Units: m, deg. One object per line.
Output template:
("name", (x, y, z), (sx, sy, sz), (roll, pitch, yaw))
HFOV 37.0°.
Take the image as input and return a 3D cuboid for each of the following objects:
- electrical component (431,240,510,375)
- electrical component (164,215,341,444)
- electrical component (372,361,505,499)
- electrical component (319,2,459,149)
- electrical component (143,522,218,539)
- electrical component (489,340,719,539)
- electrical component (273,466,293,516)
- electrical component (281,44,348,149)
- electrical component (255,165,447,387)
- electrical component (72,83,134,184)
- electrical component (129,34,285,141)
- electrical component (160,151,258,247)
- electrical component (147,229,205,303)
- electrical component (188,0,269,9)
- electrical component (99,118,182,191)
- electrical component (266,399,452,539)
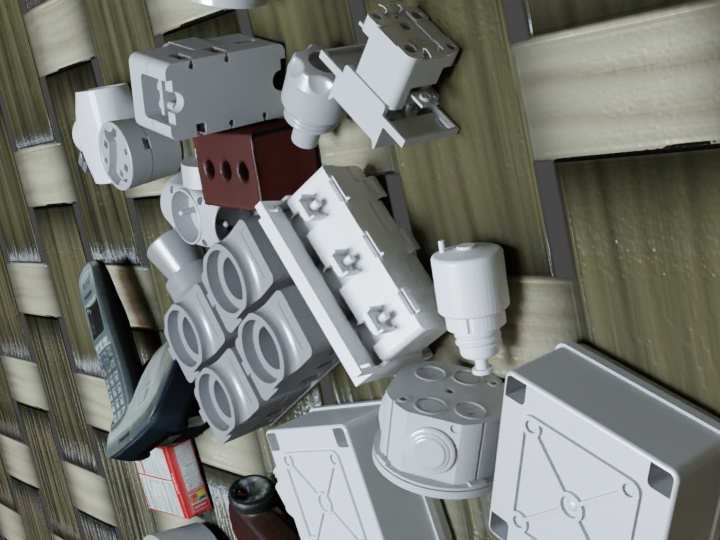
("electrical component", (0.063, 0.020, 0.597), (0.040, 0.040, 0.078), (10, 114, 52))
("electrical component", (-0.077, 0.045, 0.781), (0.105, 0.060, 0.186), (61, 144, 14))
("electrical component", (0.049, 0.091, 0.618), (0.080, 0.080, 0.051), (29, 122, 44))
("electrical component", (0.020, -0.108, 0.594), (0.081, 0.042, 0.063), (50, 139, 26))
("electrical component", (-0.153, 0.287, 0.996), (0.108, 0.060, 0.108), (27, 124, 49))
("electrical component", (0.124, 0.108, 0.542), (0.109, 0.056, 0.108), (31, 129, 42))
("electrical component", (-0.050, 0.158, 0.821), (0.061, 0.035, 0.035), (58, 143, 22))
("electrical component", (-0.027, -0.103, 0.659), (0.043, 0.043, 0.062), (50, 141, 27))
("electrical component", (0.000, 0.000, 0.651), (0.063, 0.079, 0.121), (-41, 71, 30))
("electrical component", (-0.217, -0.115, 0.909), (0.079, 0.044, 0.077), (9, 113, 52))
("electrical component", (-0.101, -0.123, 0.709), (0.056, 0.089, 0.050), (26, 126, 46))
("electrical component", (-0.112, -0.061, 0.792), (0.077, 0.044, 0.079), (22, 123, 47))
("electrical component", (-0.137, -0.001, 0.855), (0.055, 0.045, 0.045), (57, 143, 18))
("electrical component", (-0.084, -0.196, 0.684), (0.055, 0.055, 0.047), (33, 127, 41))
("electrical component", (-0.175, -0.096, 0.859), (0.055, 0.047, 0.055), (28, 127, 44))
("electrical component", (-0.003, 0.148, 0.733), (0.109, 0.056, 0.108), (-16, 92, 55))
